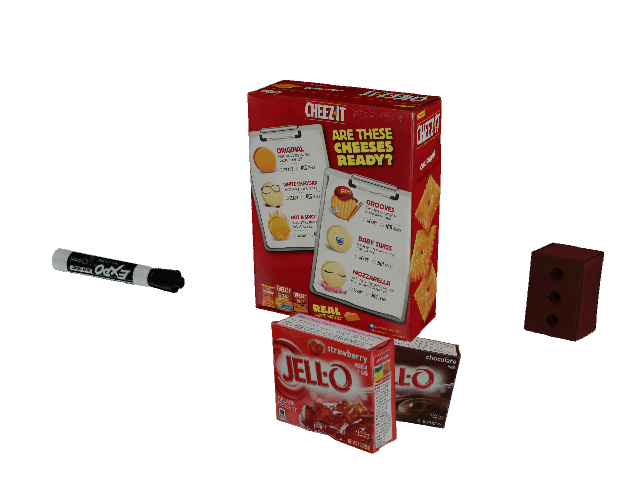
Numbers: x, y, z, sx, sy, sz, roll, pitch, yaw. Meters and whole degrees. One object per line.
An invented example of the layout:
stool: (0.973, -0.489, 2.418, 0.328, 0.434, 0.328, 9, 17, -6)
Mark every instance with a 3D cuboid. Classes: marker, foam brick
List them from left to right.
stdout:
marker: (-0.168, 0.025, 0.886, 0.121, 0.020, 0.020, 9, 3, 21)
foam brick: (0.224, 0.047, 0.980, 0.053, 0.078, 0.051, 12, 17, 33)

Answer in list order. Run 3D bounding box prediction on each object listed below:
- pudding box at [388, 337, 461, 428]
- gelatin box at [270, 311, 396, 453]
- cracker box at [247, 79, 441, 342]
pudding box: (0.088, 0.149, 1.159, 0.113, 0.090, 0.039, 9, 22, -2)
gelatin box: (0.008, 0.093, 0.713, 0.089, 0.073, 0.030, 12, 22, 39)
cracker box: (0.023, -0.030, 0.968, 0.164, 0.214, 0.072, 10, 24, 26)
